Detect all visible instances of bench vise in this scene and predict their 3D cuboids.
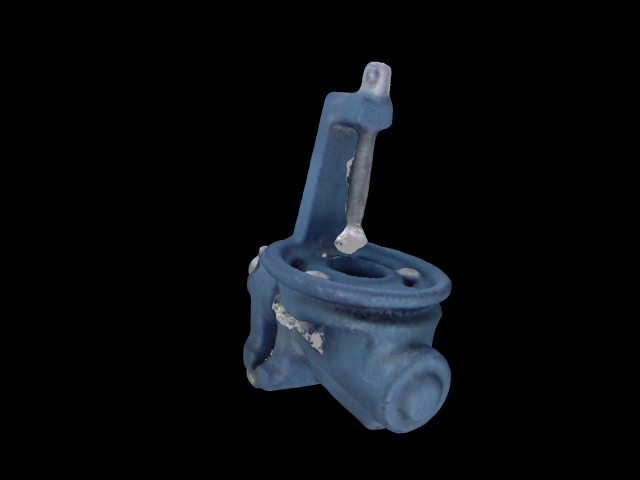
[{"bbox_3d":[-0.004,0.001,0.391,0.206,0.220,0.122,0,0,41],"label":"bench vise"}]
